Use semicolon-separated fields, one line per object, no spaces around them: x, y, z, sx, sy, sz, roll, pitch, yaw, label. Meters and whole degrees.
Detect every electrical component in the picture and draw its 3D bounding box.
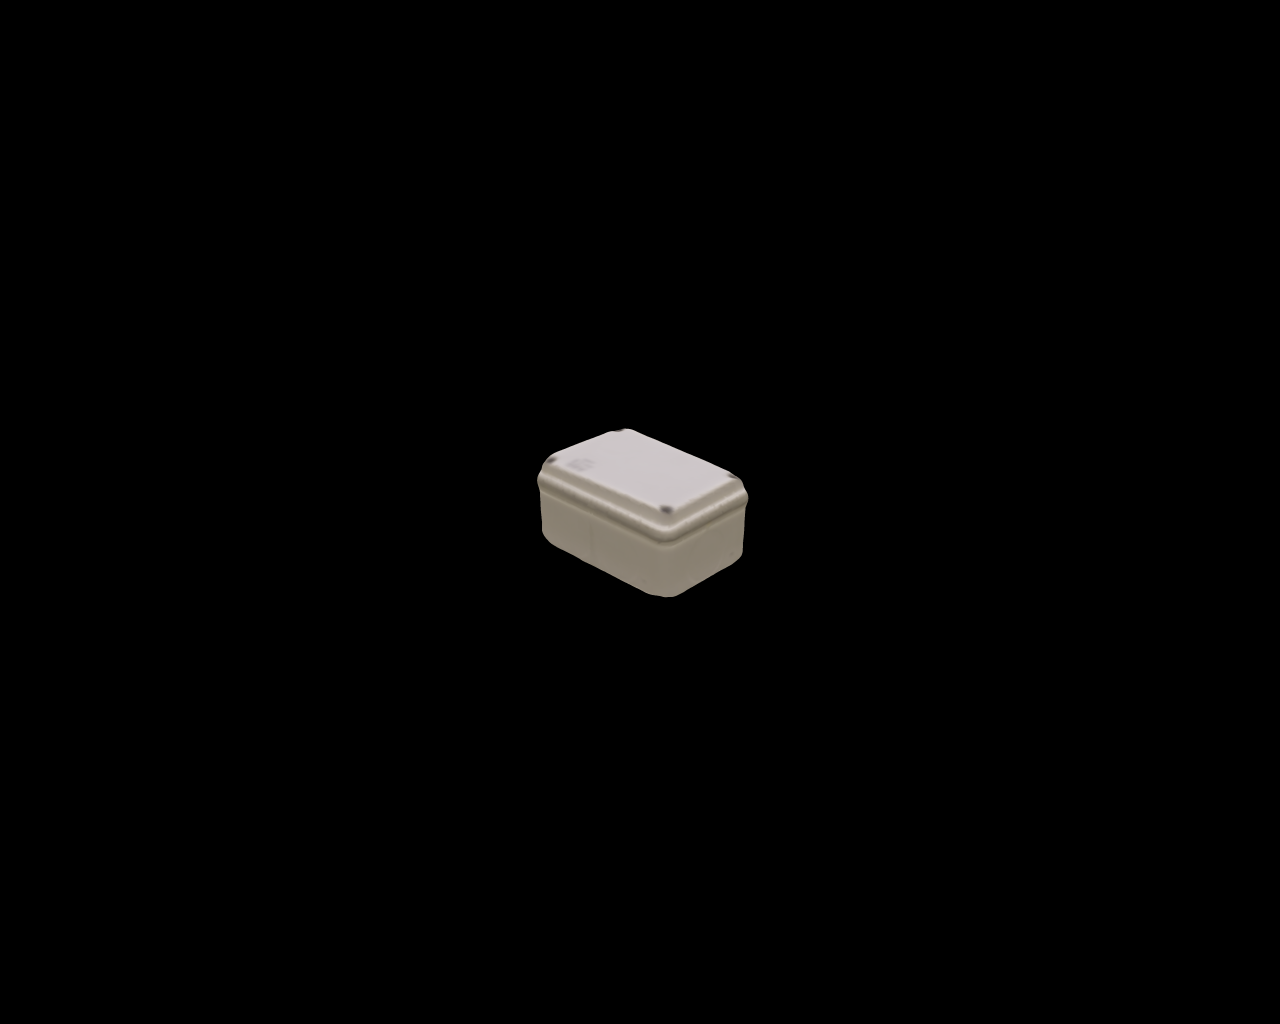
0.001;-0.003;0.650;0.113;0.057;0.078;25;37;38;electrical component
